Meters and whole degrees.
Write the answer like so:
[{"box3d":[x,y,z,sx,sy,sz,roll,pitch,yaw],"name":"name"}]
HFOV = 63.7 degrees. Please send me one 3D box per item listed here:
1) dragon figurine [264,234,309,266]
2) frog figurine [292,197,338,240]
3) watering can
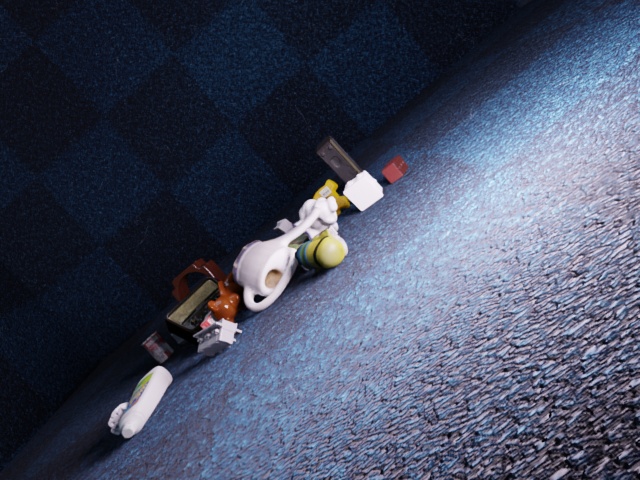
[{"box3d":[-0.088,0.014,1.781,0.242,0.121,0.416,-22,15,8],"name":"dragon figurine"},{"box3d":[0.005,-0.081,1.612,0.123,0.139,0.156,-7,-43,-50],"name":"frog figurine"},{"box3d":[-0.135,0.047,1.519,0.225,0.102,0.352,9,65,47],"name":"watering can"}]
